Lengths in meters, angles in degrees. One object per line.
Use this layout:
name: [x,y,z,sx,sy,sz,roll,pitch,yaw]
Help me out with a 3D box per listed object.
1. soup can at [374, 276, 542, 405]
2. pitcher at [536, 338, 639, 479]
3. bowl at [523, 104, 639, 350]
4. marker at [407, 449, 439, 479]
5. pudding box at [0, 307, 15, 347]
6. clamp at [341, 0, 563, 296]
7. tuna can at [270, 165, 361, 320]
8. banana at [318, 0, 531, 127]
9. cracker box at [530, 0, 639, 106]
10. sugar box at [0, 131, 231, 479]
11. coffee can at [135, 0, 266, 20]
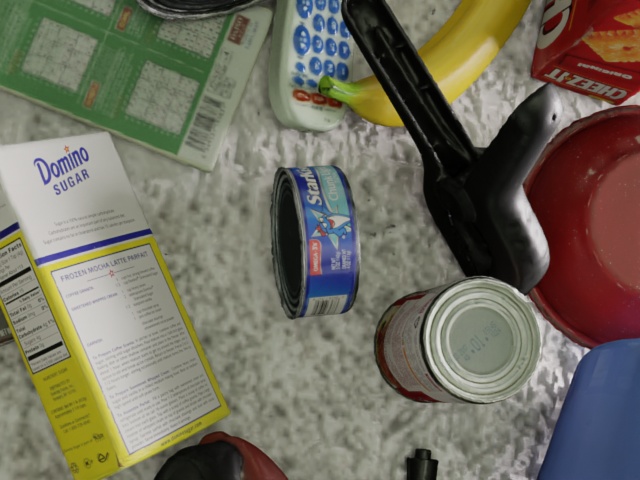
soup can: [0.075,0.058,0.597,0.068,0.102,0.068,1,82,-11]
pitcher: [0.153,0.179,0.569,0.149,0.145,0.242,21,61,6]
bowl: [0.199,-0.007,0.637,0.162,0.055,0.162,0,84,2]
marker: [0.056,0.183,0.620,0.020,0.020,0.121,7,81,-10]
pudding box: [-0.215,0.026,0.581,0.113,0.039,0.090,-20,86,-12]
clamp: [0.088,-0.030,0.579,0.036,0.165,0.210,-33,125,-12]
tuna can: [-0.004,0.001,0.599,0.033,0.086,0.086,-4,83,-13]
banana: [0.085,-0.130,0.647,0.197,0.069,0.037,-45,49,-13]
cracker box: [0.197,-0.186,0.596,0.072,0.214,0.164,17,79,-6]
sugar box: [-0.122,0.032,0.572,0.048,0.093,0.176,-28,85,32]
coffee can: [-0.072,-0.210,0.599,0.102,0.103,0.140,-14,78,-12]
